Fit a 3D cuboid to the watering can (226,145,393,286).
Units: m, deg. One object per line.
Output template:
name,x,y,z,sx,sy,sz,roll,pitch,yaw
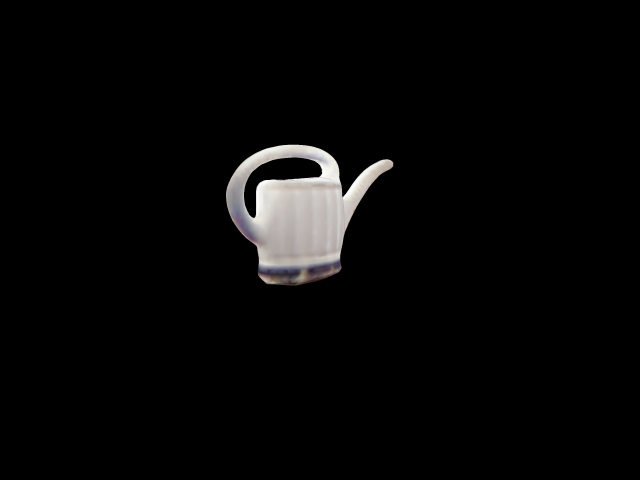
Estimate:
watering can,0.003,-0.043,0.850,0.349,0.223,0.104,-5,7,-39
